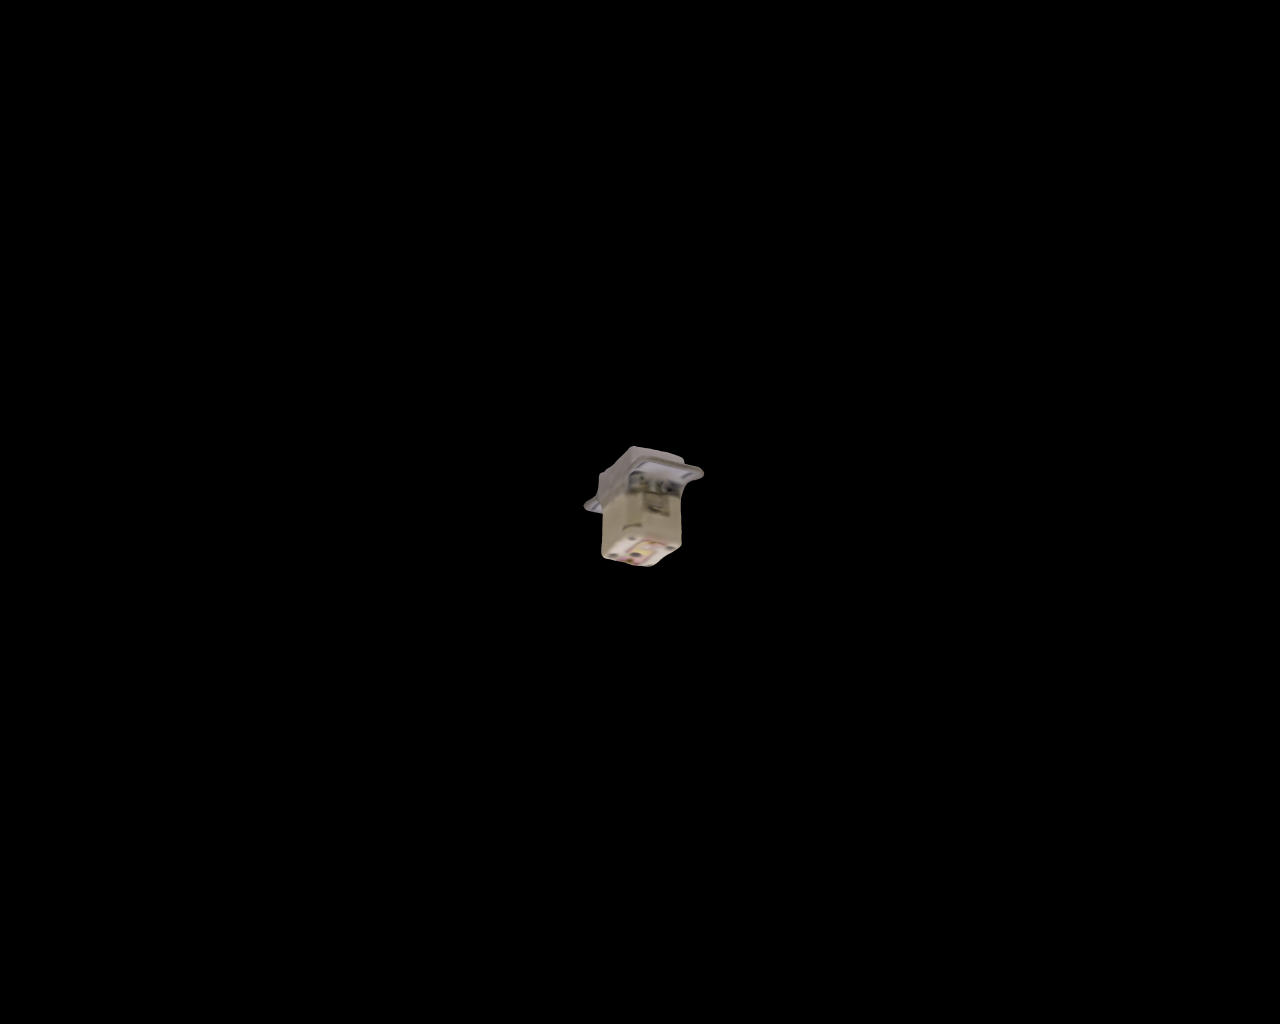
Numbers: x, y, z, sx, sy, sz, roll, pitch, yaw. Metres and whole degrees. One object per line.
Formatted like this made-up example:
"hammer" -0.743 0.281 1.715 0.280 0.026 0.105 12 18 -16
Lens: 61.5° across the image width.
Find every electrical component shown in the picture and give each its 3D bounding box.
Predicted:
"electrical component" 0.001 -0.003 0.650 0.042 0.064 0.081 12 -27 -25
